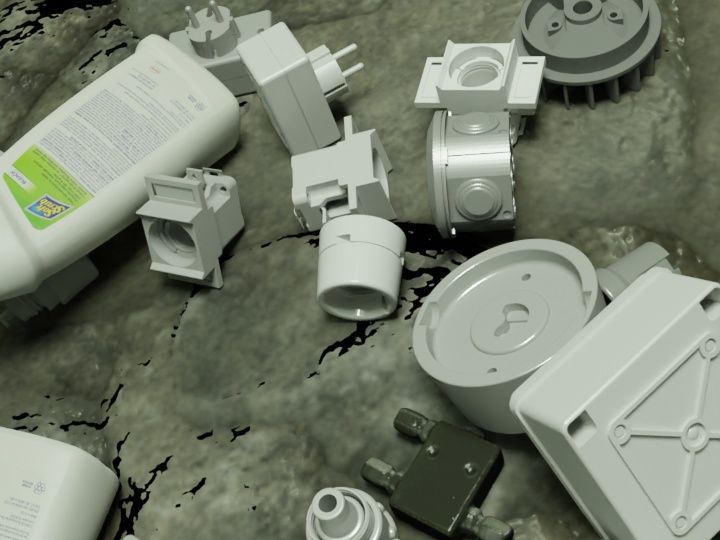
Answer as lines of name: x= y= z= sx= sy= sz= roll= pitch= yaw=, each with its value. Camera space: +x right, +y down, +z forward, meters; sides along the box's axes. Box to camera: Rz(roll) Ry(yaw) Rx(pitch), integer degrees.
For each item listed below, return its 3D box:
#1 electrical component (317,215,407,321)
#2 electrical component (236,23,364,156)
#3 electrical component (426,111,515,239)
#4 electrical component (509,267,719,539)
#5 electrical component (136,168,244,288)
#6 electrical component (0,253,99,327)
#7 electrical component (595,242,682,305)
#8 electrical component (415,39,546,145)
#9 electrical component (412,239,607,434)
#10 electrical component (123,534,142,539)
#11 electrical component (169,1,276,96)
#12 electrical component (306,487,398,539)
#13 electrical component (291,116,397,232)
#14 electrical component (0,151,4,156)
electrical component: x=0.000 y=0.000 z=0.670 sx=0.055 sy=0.055 sz=0.047 roll=-4 pitch=59 yaw=16
electrical component: x=-0.033 y=-0.133 z=0.755 sx=0.076 sy=0.083 sz=0.047 roll=-29 pitch=53 yaw=-3
electrical component: x=0.071 y=-0.061 z=0.675 sx=0.051 sy=0.080 sz=0.080 roll=-3 pitch=55 yaw=10
electrical component: x=0.148 y=0.074 z=0.532 sx=0.109 sy=0.108 sz=0.056 roll=-40 pitch=20 yaw=-12
electrical component: x=-0.110 y=-0.032 z=0.719 sx=0.042 sy=0.081 sz=0.063 roll=12 pitch=38 yaw=24
electrical component: x=-0.217 y=0.009 z=0.742 sx=0.078 sy=0.040 sz=0.040 roll=-43 pitch=55 yaw=-14
electrical component: x=0.158 y=0.010 z=0.622 sx=0.046 sy=0.040 sz=0.040 roll=-32 pitch=53 yaw=-13
electrical component: x=0.082 y=-0.116 z=0.719 sx=0.081 sy=0.063 sz=0.042 roll=4 pitch=56 yaw=20
electrical component: x=0.091 y=0.042 z=0.602 sx=0.108 sy=0.060 sz=0.108 roll=-22 pitch=36 yaw=17
electrical component: x=-0.110 y=0.187 z=0.570 sx=0.096 sy=0.061 sz=0.061 roll=23 pitch=66 yaw=30
electrical component: x=-0.107 y=-0.172 z=0.811 sx=0.083 sy=0.075 sz=0.047 roll=-11 pitch=54 yaw=11
electrical component: x=-0.009 y=0.136 z=0.572 sx=0.048 sy=0.062 sz=0.048 roll=-9 pitch=54 yaw=12
electrical component: x=-0.012 y=-0.058 z=0.722 sx=0.064 sy=0.042 sz=0.081 roll=-12 pitch=53 yaw=12
electrical component: x=-0.300 y=-0.017 z=0.773 sx=0.089 sy=0.061 sz=0.150 roll=28 pitch=68 yaw=31
